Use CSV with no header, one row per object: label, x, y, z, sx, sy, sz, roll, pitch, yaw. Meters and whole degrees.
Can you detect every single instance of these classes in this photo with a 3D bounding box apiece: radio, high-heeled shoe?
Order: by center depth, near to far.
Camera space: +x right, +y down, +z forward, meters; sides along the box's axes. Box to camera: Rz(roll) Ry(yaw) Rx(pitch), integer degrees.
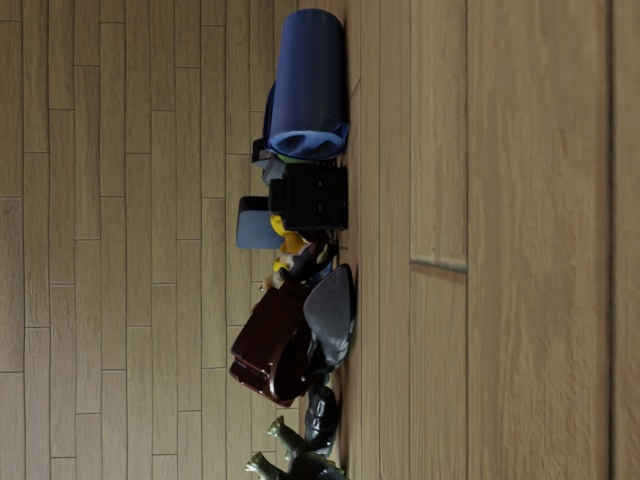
high-heeled shoe,0.030,0.129,0.886,0.145,0.086,0.248,-32,-33,-59
radio,-0.104,-0.044,1.411,0.073,0.230,0.131,-101,15,-50

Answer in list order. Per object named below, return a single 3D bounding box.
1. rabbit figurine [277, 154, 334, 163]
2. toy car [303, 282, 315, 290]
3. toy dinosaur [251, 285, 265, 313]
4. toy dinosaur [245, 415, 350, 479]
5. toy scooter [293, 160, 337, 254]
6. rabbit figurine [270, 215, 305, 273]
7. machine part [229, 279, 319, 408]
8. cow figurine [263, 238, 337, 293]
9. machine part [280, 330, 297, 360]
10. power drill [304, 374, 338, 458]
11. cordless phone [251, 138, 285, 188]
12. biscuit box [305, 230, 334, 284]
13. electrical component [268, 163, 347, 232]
rabbit figurine,-0.026,-0.214,1.065,0.159,0.121,0.170,-106,12,-50
toy car,-0.025,0.155,1.228,0.162,0.109,0.102,-70,-44,-81
toy dinosaur,-0.072,0.185,1.412,0.198,0.105,0.471,63,-163,-12
toy dinosaur,-0.018,0.436,0.958,0.131,0.192,0.404,-48,-28,-13
toy scooter,-0.007,-0.054,1.013,0.135,0.075,0.183,-105,30,-43
rabbit figurine,-0.051,-0.006,1.306,0.173,0.122,0.162,58,-146,5
machine part,-0.057,0.190,0.973,0.201,0.087,0.200,-57,-31,-15
cow figurine,-0.036,0.056,1.066,0.068,0.167,0.098,49,168,-22
machine part,-0.079,0.203,1.087,0.179,0.056,0.179,-34,-44,-42
power drill,0.000,0.325,1.117,0.207,0.086,0.231,-109,18,-57
cordless phone,-0.093,-0.156,1.309,0.147,0.089,0.184,-96,-13,-51
biscuit box,-0.002,-0.004,1.161,0.063,0.059,0.202,-99,10,-66
electrical component,-0.021,-0.071,0.918,0.058,0.134,0.115,132,136,-81
